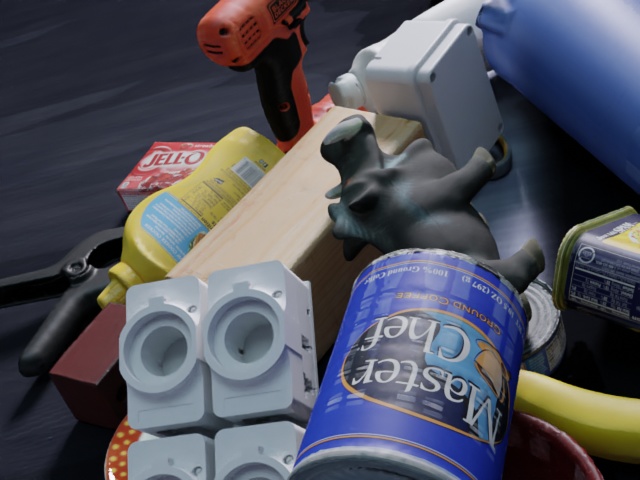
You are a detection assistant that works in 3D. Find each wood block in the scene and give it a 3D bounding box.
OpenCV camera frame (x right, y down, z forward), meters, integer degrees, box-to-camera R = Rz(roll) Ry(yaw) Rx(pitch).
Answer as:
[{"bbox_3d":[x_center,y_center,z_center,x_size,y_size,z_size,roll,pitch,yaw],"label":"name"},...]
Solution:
[{"bbox_3d":[-0.005,0.001,0.793,0.090,0.091,0.205,16,50,37],"label":"wood block"}]

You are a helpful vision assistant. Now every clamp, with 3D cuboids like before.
[{"bbox_3d":[-0.197,0.043,0.880,0.171,0.039,0.120,-28,50,-12],"label":"clamp"}]

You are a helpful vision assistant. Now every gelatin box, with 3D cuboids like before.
[{"bbox_3d":[-0.131,-0.058,0.976,0.089,0.030,0.073,5,44,30],"label":"gelatin box"}]

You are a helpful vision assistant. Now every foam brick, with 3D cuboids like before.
[{"bbox_3d":[-0.149,0.092,0.783,0.051,0.053,0.078,8,47,33],"label":"foam brick"}]

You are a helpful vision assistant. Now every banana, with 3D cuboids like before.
[{"bbox_3d":[0.194,0.097,0.614,0.198,0.037,0.069,-11,57,22],"label":"banana"}]

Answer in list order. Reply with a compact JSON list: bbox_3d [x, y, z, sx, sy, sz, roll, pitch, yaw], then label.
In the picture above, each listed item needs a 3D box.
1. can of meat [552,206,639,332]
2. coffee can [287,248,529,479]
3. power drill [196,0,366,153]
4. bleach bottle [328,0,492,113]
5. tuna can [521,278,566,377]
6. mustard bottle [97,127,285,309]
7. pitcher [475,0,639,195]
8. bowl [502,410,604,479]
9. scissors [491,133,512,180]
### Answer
[{"bbox_3d":[0.209,0.022,0.669,0.084,0.057,0.101,20,24,38],"label":"can of meat"},{"bbox_3d":[0.049,0.088,0.555,0.103,0.103,0.140,-3,41,23],"label":"coffee can"},{"bbox_3d":[-0.015,-0.161,0.918,0.057,0.187,0.184,13,51,39],"label":"power drill"},{"bbox_3d":[0.122,-0.176,0.922,0.250,0.103,0.068,-26,70,-16],"label":"bleach bottle"},{"bbox_3d":[0.118,0.062,0.705,0.086,0.033,0.086,-13,38,11],"label":"tuna can"},{"bbox_3d":[-0.100,-0.005,0.861,0.191,0.058,0.096,-40,74,-22],"label":"mustard bottle"},{"bbox_3d":[0.241,-0.123,0.809,0.149,0.145,0.243,-34,41,4],"label":"pitcher"},{"bbox_3d":[0.078,0.168,0.575,0.162,0.055,0.162,-14,38,11],"label":"bowl"},{"bbox_3d":[0.092,-0.097,0.928,0.096,0.016,0.202,-29,37,-9],"label":"scissors"}]
